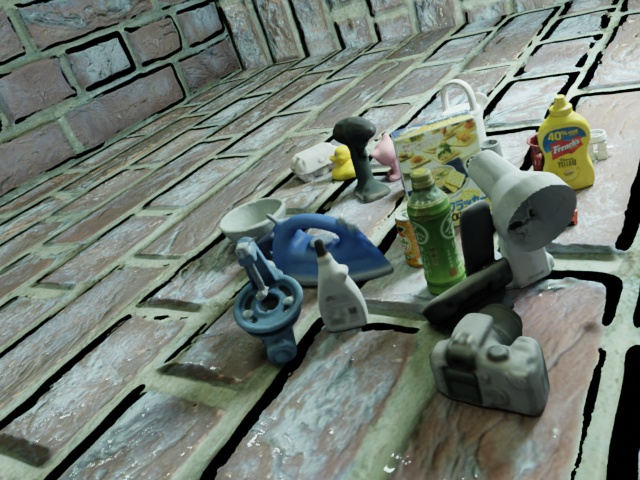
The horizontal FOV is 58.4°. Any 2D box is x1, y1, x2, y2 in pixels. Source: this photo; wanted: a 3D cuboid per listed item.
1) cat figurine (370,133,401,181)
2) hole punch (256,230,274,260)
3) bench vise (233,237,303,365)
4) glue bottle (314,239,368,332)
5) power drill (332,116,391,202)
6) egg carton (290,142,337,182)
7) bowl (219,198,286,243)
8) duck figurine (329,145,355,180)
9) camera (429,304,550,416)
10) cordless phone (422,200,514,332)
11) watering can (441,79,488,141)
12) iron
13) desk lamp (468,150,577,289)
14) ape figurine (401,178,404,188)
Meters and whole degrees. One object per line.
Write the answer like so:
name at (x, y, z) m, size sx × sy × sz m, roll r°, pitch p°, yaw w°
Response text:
cat figurine at (0.193, -0.217, 1.451) m, size 0.127 × 0.118 × 0.067 m, roll -16°, pitch 27°, yaw 6°
hole punch at (-0.091, -0.002, 1.262) m, size 0.100 × 0.091 × 0.109 m, roll 9°, pitch 38°, yaw 43°
bench vise at (-0.106, 0.078, 0.974) m, size 0.121 × 0.220 × 0.206 m, roll -26°, pitch 27°, yaw -14°
glue bottle at (0.023, 0.073, 0.950) m, size 0.078 × 0.173 × 0.037 m, roll -13°, pitch 27°, yaw 12°
power drill at (0.102, -0.204, 1.385) m, size 0.076 × 0.209 × 0.229 m, roll -25°, pitch 27°, yaw -11°
egg carton at (-0.009, -0.227, 1.660) m, size 0.150 × 0.069 × 0.107 m, roll -26°, pitch 27°, yaw -14°
bowl at (-0.153, -0.033, 1.380) m, size 0.167 × 0.075 × 0.167 m, roll -15°, pitch 27°, yaw 8°
duck figurine at (0.073, -0.218, 1.569) m, size 0.104 × 0.086 × 0.077 m, roll -9°, pitch 28°, yaw 21°
camera at (0.233, 0.142, 0.761) m, size 0.142 × 0.101 × 0.137 m, roll 4°, pitch 35°, yaw 39°
cordless phone at (0.216, 0.039, 0.872) m, size 0.148 × 0.185 × 0.093 m, roll -30°, pitch 28°, yaw -20°
watering can at (0.357, -0.311, 1.435) m, size 0.100 × 0.194 × 0.173 m, roll -2°, pitch 31°, yaw 31°
iron at (0.010, 0.004, 1.126) m, size 0.257 × 0.142 × 0.119 m, roll -3°, pitch 31°, yaw 30°
desk lamp at (0.306, -0.030, 0.912) m, size 0.118 × 0.214 × 0.202 m, roll -23°, pitch 27°, yaw -7°
ape figurine at (0.224, -0.161, 1.352) m, size 0.075 × 0.092 × 0.078 m, roll 12°, pitch 40°, yaw 46°
